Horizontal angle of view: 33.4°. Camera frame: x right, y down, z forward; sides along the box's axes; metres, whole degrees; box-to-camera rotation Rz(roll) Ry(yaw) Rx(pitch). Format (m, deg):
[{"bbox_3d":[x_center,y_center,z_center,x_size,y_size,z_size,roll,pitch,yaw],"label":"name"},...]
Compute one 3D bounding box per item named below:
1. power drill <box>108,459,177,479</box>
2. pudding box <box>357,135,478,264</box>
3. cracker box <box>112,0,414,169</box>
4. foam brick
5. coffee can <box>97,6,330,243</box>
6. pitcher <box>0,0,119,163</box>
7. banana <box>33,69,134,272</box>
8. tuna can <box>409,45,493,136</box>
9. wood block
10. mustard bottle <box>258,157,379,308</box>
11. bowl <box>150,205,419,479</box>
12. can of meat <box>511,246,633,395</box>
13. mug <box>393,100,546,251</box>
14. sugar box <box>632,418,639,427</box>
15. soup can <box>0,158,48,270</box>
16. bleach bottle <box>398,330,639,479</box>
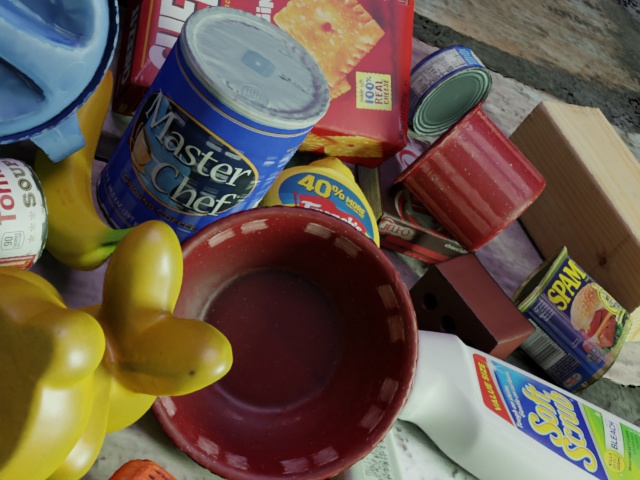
[{"bbox_3d":[-0.065,0.208,0.483,0.184,0.057,0.187,38,33,5],"label":"power drill"},{"bbox_3d":[0.077,-0.035,0.875,0.090,0.039,0.113,21,40,-23],"label":"pudding box"},{"bbox_3d":[-0.036,-0.158,0.807,0.213,0.072,0.164,11,73,-20],"label":"cracker box"},{"bbox_3d":[0.108,0.057,0.792,0.051,0.053,0.078,-15,60,-47],"label":"foam brick"},{"bbox_3d":[-0.072,-0.066,0.697,0.102,0.140,0.103,23,39,-20],"label":"coffee can"},{"bbox_3d":[-0.218,-0.158,0.652,0.144,0.149,0.243,8,25,-34],"label":"pitcher"},{"bbox_3d":[-0.150,-0.041,0.672,0.198,0.069,0.037,-112,177,-46],"label":"banana"},{"bbox_3d":[0.113,-0.136,0.973,0.085,0.086,0.034,-6,53,-43],"label":"tuna can"},{"bbox_3d":[0.250,-0.018,0.958,0.090,0.091,0.206,1,51,-39],"label":"wood block"},{"bbox_3d":[-0.005,0.001,0.753,0.096,0.058,0.191,29,37,-12],"label":"mustard bottle"},{"bbox_3d":[-0.026,0.061,0.630,0.162,0.162,0.055,34,-5,-6],"label":"bowl"},{"bbox_3d":[0.197,0.065,0.854,0.084,0.058,0.101,44,37,4],"label":"can of meat"},{"bbox_3d":[0.117,-0.047,0.827,0.081,0.093,0.117,47,4,-1],"label":"mug"},{"bbox_3d":[0.299,0.136,0.763,0.093,0.176,0.048,43,35,7],"label":"sugar box"},{"bbox_3d":[-0.210,-0.010,0.584,0.102,0.069,0.068,-7,56,-45],"label":"soup can"},{"bbox_3d":[0.133,0.135,0.724,0.250,0.068,0.102,28,37,-10],"label":"bleach bottle"}]
